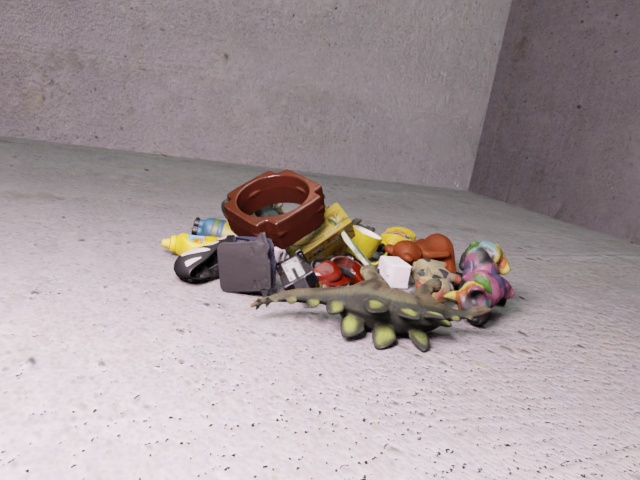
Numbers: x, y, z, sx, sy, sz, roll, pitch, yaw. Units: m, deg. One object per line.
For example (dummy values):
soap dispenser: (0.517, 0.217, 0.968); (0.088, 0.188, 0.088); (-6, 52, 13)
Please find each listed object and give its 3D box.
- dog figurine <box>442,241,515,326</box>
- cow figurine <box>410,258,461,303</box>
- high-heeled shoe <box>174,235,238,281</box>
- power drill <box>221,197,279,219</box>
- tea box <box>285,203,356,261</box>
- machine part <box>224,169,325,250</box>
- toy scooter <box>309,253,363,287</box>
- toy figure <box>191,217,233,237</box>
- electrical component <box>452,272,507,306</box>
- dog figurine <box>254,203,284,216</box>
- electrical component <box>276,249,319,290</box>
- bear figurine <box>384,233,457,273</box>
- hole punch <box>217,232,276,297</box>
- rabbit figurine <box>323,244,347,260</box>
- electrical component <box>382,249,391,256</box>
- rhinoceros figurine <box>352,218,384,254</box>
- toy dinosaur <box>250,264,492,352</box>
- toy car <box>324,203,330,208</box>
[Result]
dog figurine: (0.352, 0.092, 1.214); (0.109, 0.191, 0.219); (-17, -11, 34)
cow figurine: (0.273, 0.098, 1.317); (0.127, 0.085, 0.195); (13, 15, -9)
high-heeled shoe: (-0.202, 0.045, 1.197); (0.249, 0.086, 0.145); (-6, 14, -23)
power drill: (-0.126, -0.092, 1.416); (0.232, 0.085, 0.207); (-25, 52, -30)
tea box: (-0.003, -0.004, 1.311); (0.068, 0.170, 0.098); (52, -7, 23)
machine part: (-0.103, -0.072, 1.253); (0.201, 0.087, 0.201); (-33, 44, -29)
toy scooter: (0.054, 0.090, 1.215); (0.184, 0.075, 0.135); (-15, 45, -45)
toy figure: (-0.248, -0.011, 1.415); (0.180, 0.082, 0.089); (14, 27, -7)
electrical component: (0.410, 0.118, 1.385); (0.134, 0.058, 0.115); (12, 12, 6)
dog figurine: (-0.114, -0.020, 1.571); (0.172, 0.121, 0.190); (-6, -24, 31)
electrical component: (-0.043, 0.083, 1.132); (0.075, 0.047, 0.119); (-32, 53, -4)
bear figurine: (0.278, 0.053, 1.485); (0.196, 0.131, 0.120); (-18, 26, -32)
hole punch: (-0.148, 0.049, 1.141); (0.116, 0.142, 0.092); (0, 8, 11)
rabbit figurine: (-0.005, -0.023, 1.459); (0.173, 0.121, 0.162); (37, 21, 20)
electrical component: (0.220, 0.033, 1.675); (0.094, 0.021, 0.063); (9, 13, 3)
rhinoceros figurine: (0.094, -0.010, 1.567); (0.190, 0.112, 0.073); (12, -3, -4)
toy dinosaur: (0.107, 0.127, 1.046); (0.472, 0.105, 0.199); (4, 17, -2)
toy car: (0.016, -0.083, 1.628); (0.201, 0.056, 0.074); (28, 23, -34)
